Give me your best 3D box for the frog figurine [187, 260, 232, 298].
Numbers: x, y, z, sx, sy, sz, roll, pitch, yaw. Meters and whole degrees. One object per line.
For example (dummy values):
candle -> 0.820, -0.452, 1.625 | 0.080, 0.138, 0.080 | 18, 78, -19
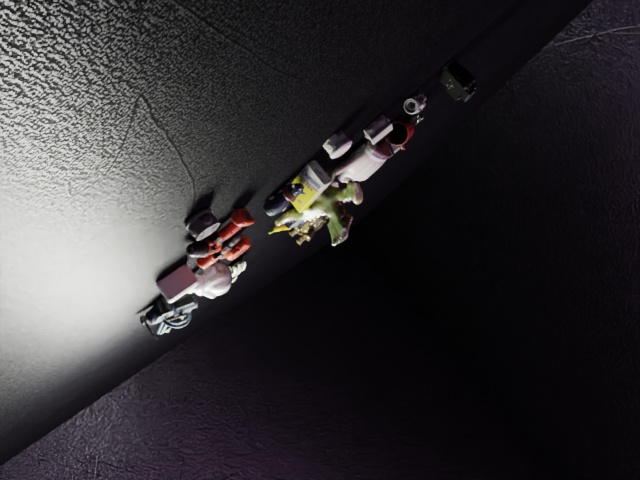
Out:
frog figurine -> -0.401, 0.145, 1.863 | 0.160, 0.124, 0.135 | -14, 123, -53

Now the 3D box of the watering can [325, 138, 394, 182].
watering can -> 0.139, -0.284, 1.894 | 0.220, 0.105, 0.350 | -43, 163, 33

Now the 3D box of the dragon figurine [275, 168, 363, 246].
dragon figurine -> 0.005, -0.089, 1.763 | 0.123, 0.246, 0.403 | -10, 152, -46
